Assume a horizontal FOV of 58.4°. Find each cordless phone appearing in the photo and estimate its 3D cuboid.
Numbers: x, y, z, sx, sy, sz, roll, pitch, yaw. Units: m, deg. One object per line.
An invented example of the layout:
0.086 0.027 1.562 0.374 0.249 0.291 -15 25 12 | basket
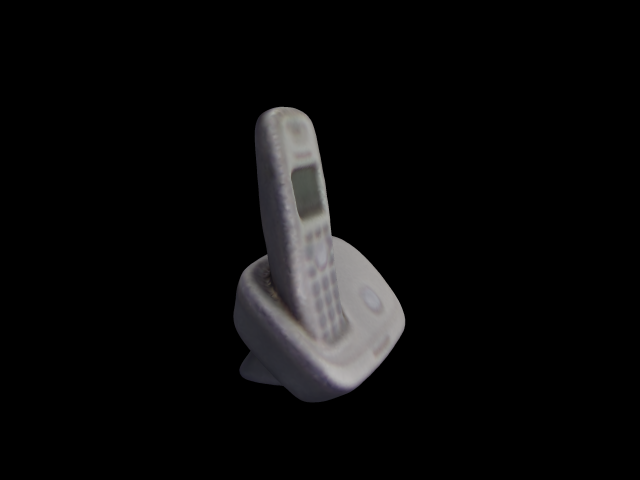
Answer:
0.004 0.001 0.400 0.094 0.185 0.148 6 15 23 | cordless phone
